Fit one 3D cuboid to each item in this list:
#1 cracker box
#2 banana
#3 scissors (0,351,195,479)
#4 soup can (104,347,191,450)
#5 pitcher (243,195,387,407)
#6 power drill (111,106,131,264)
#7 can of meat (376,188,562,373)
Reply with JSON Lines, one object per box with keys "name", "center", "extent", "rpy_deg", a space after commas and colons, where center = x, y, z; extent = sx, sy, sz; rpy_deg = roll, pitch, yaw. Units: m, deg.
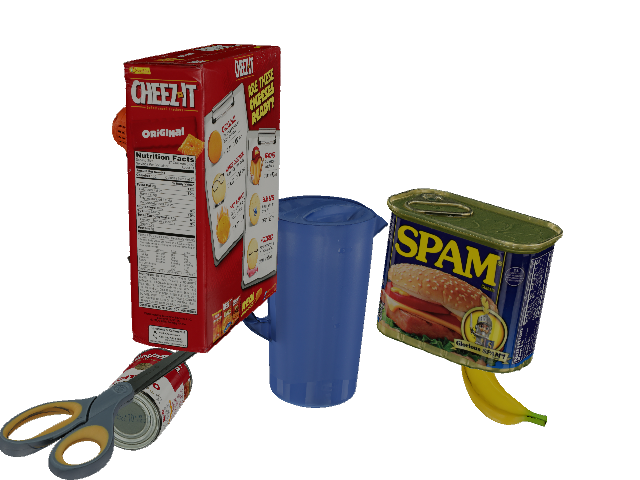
{"name": "cracker box", "center": [-0.089, -0.040, 0.836], "extent": [0.072, 0.214, 0.164], "rpy_deg": [5, 16, 16]}
{"name": "banana", "center": [0.201, 0.164, 1.264], "extent": [0.069, 0.037, 0.198], "rpy_deg": [10, 25, -15]}
{"name": "scissors", "center": [-0.158, 0.137, 0.863], "extent": [0.201, 0.016, 0.096], "rpy_deg": [-18, 37, -36]}
{"name": "soup can", "center": [-0.174, 0.156, 1.055], "extent": [0.068, 0.068, 0.102], "rpy_deg": [0, 15, 11]}
{"name": "pitcher", "center": [-0.015, 0.073, 1.284], "extent": [0.149, 0.243, 0.144], "rpy_deg": [11, 18, 25]}
{"name": "power drill", "center": [-0.134, -0.035, 1.099], "extent": [0.185, 0.188, 0.057], "rpy_deg": [22, 33, 28]}
{"name": "can of meat", "center": [0.085, 0.024, 0.637], "extent": [0.102, 0.084, 0.057], "rpy_deg": [19, 23, 32]}
